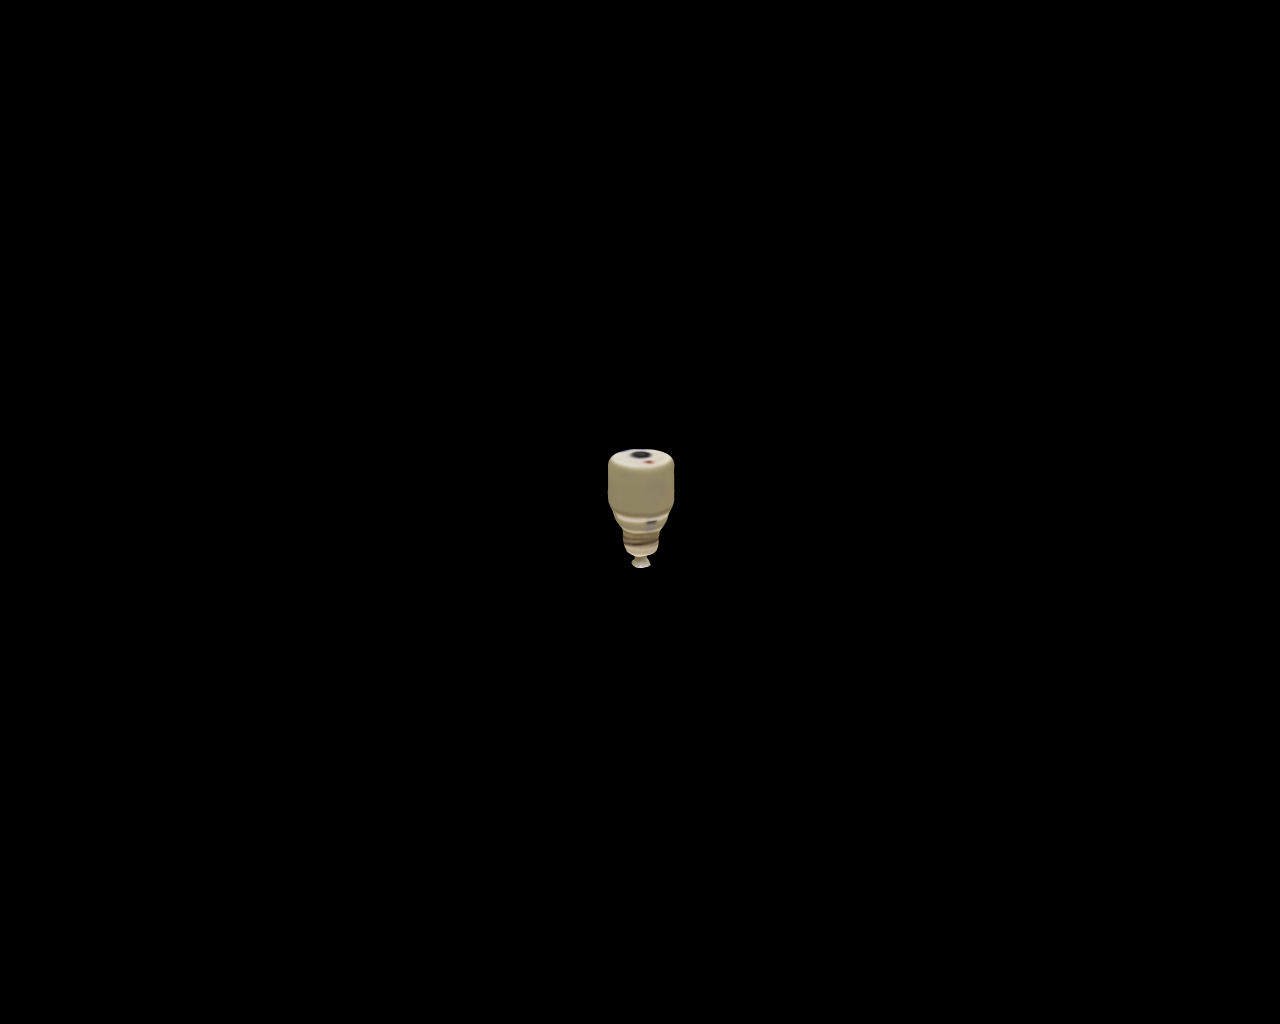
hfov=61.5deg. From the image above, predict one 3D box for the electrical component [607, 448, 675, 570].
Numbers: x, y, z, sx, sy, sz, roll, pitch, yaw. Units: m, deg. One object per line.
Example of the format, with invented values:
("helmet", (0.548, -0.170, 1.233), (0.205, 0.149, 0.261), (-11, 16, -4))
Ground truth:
("electrical component", (0.001, -0.003, 0.650), (0.040, 0.078, 0.040), (0, 22, 0))
